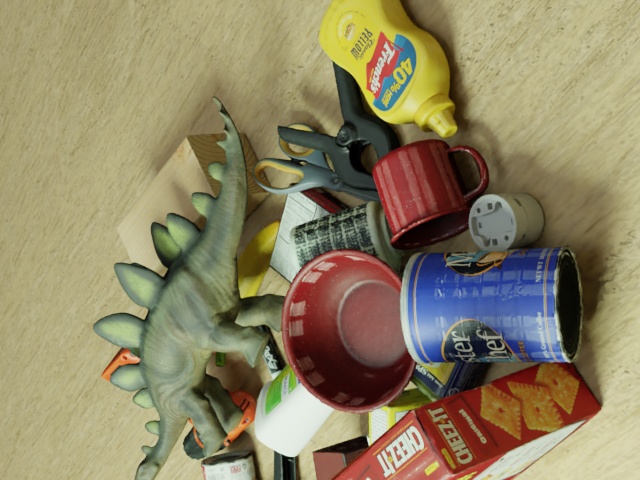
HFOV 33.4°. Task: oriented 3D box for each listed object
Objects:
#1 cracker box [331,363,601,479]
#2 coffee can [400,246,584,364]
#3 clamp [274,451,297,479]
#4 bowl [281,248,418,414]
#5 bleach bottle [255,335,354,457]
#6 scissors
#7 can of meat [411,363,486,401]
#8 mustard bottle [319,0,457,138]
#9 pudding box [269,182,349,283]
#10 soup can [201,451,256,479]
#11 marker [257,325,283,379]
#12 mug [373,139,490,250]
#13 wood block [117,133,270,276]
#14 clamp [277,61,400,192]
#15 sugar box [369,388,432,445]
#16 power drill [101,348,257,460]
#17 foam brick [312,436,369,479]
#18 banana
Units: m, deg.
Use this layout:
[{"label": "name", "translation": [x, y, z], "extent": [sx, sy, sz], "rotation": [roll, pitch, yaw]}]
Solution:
[{"label": "cracker box", "translation": [0.126, 0.190, 0.959], "extent": [0.164, 0.213, 0.072], "rotation": [-51, 60, 40]}, {"label": "coffee can", "translation": [0.155, 0.059, 0.953], "extent": [0.140, 0.102, 0.103], "rotation": [-3, 95, 26]}, {"label": "clamp", "translation": [-0.028, 0.328, 1.279], "extent": [0.165, 0.036, 0.210], "rotation": [36, 113, 39]}, {"label": "bowl", "translation": [0.041, 0.087, 1.057], "extent": [0.162, 0.055, 0.162], "rotation": [3, 95, 34]}, {"label": "bleach bottle", "translation": [0.019, 0.127, 1.173], "extent": [0.251, 0.068, 0.102], "rotation": [-52, 15, 30]}, {"label": "scissors", "translation": [0.018, -0.082, 1.174], "extent": [0.202, 0.016, 0.096], "rotation": [7, 70, 27]}, {"label": "can of meat", "translation": [0.122, 0.102, 1.068], "extent": [0.102, 0.057, 0.084], "rotation": [41, 123, 36]}, {"label": "mustard bottle", "translation": [0.076, -0.173, 1.069], "extent": [0.192, 0.058, 0.096], "rotation": [55, 129, 26]}, {"label": "pudding box", "translation": [-0.008, 0.002, 1.209], "extent": [0.090, 0.039, 0.114], "rotation": [38, 121, 39]}, {"label": "soup can", "translation": [-0.111, 0.326, 1.360], "extent": [0.069, 0.068, 0.102], "rotation": [-12, 87, 49]}, {"label": "marker", "translation": [-0.059, 0.146, 1.305], "extent": [0.020, 0.020, 0.121], "rotation": [-42, 66, 44]}, {"label": "mug", "translation": [0.110, -0.051, 1.036], "extent": [0.117, 0.093, 0.081], "rotation": [-29, 70, 31]}, {"label": "wood block", "translation": [-0.161, -0.038, 1.336], "extent": [0.206, 0.090, 0.091], "rotation": [-44, 65, 42]}, {"label": "clamp", "translation": [0.025, -0.105, 1.143], "extent": [0.120, 0.039, 0.171], "rotation": [-46, 61, 31]}, {"label": "sugar box", "translation": [0.098, 0.242, 1.089], "extent": [0.048, 0.093, 0.176], "rotation": [19, 111, 60]}, {"label": "power drill", "translation": [-0.185, 0.201, 1.368], "extent": [0.187, 0.057, 0.185], "rotation": [37, 140, -7]}, {"label": "foam brick", "translation": [0.040, 0.249, 1.170], "extent": [0.053, 0.078, 0.051], "rotation": [-11, 88, 47]}, {"label": "banana", "translation": [-0.086, 0.056, 1.293], "extent": [0.070, 0.037, 0.198], "rotation": [45, 115, 56]}]
